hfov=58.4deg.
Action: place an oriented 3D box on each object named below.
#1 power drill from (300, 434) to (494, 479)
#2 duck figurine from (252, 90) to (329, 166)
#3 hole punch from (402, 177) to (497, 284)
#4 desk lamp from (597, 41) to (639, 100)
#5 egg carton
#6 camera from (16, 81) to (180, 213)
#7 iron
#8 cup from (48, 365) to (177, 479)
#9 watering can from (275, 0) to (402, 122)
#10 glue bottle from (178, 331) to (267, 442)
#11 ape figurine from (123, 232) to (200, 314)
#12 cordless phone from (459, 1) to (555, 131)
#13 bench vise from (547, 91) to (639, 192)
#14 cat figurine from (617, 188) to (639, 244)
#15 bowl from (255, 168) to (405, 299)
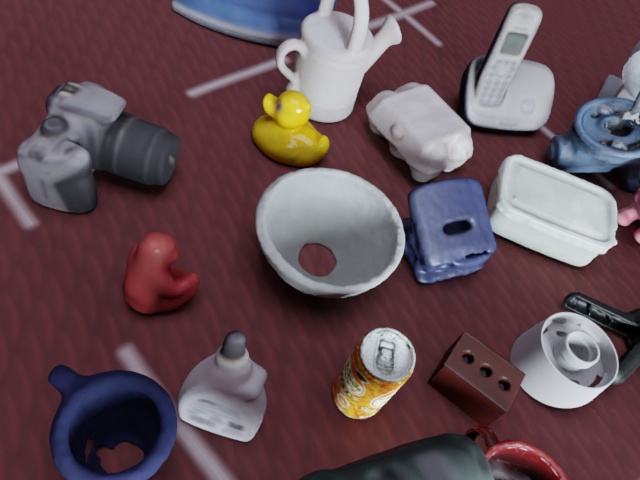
[{"bbox_3d":[0.005,0.213,0.408,0.230,0.208,0.075,-14,60,-24],"label":"power drill"},{"bbox_3d":[-0.033,-0.150,0.735,0.104,0.086,0.077,26,53,4],"label":"duck figurine"},{"bbox_3d":[0.156,-0.012,0.687,0.109,0.091,0.101,-12,59,-23],"label":"hole punch"},{"bbox_3d":[0.525,-0.264,0.894,0.118,0.213,0.203,31,53,8],"label":"desk lamp"},{"bbox_3d":[0.136,-0.152,0.795,0.107,0.069,0.150,-25,65,-29],"label":"egg carton"},{"bbox_3d":[-0.236,-0.105,0.636,0.137,0.101,0.143,18,52,-2],"label":"camera"},{"bbox_3d":[-0.088,-0.385,0.853,0.259,0.141,0.118,4,54,-13],"label":"iron"},{"bbox_3d":[-0.175,0.158,0.469,0.117,0.095,0.092,37,54,12],"label":"cup"},{"bbox_3d":[0.026,-0.265,0.766,0.100,0.194,0.173,42,55,16],"label":"watering can"},{"bbox_3d":[-0.077,0.118,0.476,0.078,0.173,0.037,21,52,0],"label":"glue bottle"},{"bbox_3d":[-0.161,0.027,0.569,0.076,0.092,0.077,-31,68,-31],"label":"ape figurine"},{"bbox_3d":[0.295,-0.252,0.838,0.148,0.185,0.094,0,55,-15],"label":"cordless phone"},{"bbox_3d":[0.459,-0.173,0.807,0.208,0.219,0.121,-6,57,-19],"label":"bench vise"},{"bbox_3d":[0.478,-0.054,0.790,0.128,0.117,0.067,-23,64,-28],"label":"cat figurine"},{"bbox_3d":[0.006,0.002,0.644,0.167,0.074,0.167,8,54,-10],"label":"bowl"}]
